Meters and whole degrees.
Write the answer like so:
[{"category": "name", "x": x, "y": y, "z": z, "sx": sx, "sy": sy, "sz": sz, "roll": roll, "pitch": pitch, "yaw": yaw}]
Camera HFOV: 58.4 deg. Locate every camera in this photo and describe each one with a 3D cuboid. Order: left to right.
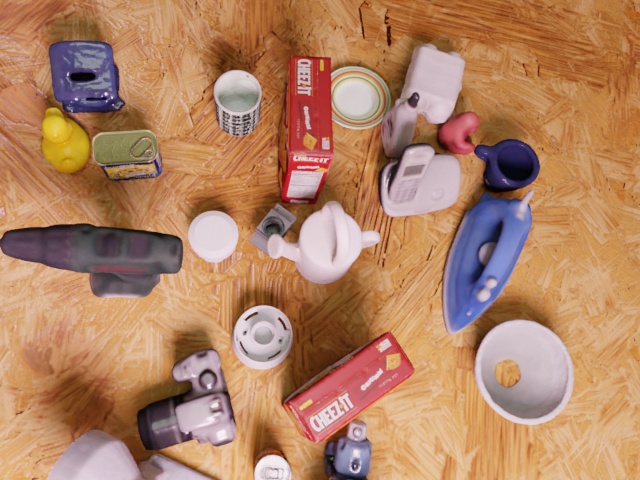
[{"category": "camera", "x": -0.202, "y": 0.247, "z": 0.852, "sx": 0.137, "sy": 0.100, "sz": 0.143, "roll": -15, "pitch": 77, "yaw": -11}]

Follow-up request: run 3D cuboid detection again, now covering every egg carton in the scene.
[{"category": "egg carton", "x": 0.212, "y": -0.294, "z": 1.078, "sx": 0.107, "sy": 0.069, "sz": 0.150, "roll": 17, "pitch": 73, "yaw": -3}]

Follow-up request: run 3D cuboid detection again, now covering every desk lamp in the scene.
[{"category": "desk lamp", "x": -0.238, "y": 0.341, "z": 0.761, "sx": 0.203, "sy": 0.213, "sz": 0.118, "roll": 24, "pitch": 73, "yaw": 0}]

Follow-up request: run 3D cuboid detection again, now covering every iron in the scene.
[{"category": "iron", "x": 0.287, "y": 0.035, "z": 0.958, "sx": 0.118, "sy": 0.141, "sz": 0.258, "roll": 26, "pitch": 73, "yaw": 0}]

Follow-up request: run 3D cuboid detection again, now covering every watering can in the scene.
[{"category": "watering can", "x": 0.009, "y": 0.005, "z": 0.900, "sx": 0.173, "sy": 0.194, "sz": 0.101, "roll": -29, "pitch": 80, "yaw": -14}]

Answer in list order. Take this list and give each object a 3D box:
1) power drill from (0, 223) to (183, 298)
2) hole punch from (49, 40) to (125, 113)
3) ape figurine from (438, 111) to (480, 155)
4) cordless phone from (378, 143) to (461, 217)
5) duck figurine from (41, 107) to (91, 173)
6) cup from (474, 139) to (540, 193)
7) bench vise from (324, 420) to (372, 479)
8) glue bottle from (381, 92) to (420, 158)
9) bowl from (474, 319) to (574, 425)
[{"category": "power drill", "x": -0.314, "y": 0.031, "z": 0.841, "sx": 0.230, "sy": 0.208, "sz": 0.075, "roll": 0, "pitch": 74, "yaw": -8}, {"category": "hole punch", "x": -0.397, "y": -0.277, "z": 0.977, "sx": 0.109, "sy": 0.091, "sz": 0.101, "roll": -5, "pitch": 75, "yaw": -9}, {"category": "ape figurine", "x": 0.262, "y": -0.203, "z": 1.047, "sx": 0.076, "sy": 0.092, "sz": 0.078, "roll": 13, "pitch": 73, "yaw": -4}, {"category": "cordless phone", "x": 0.180, "y": -0.112, "z": 0.962, "sx": 0.148, "sy": 0.185, "sz": 0.094, "roll": -12, "pitch": 76, "yaw": -11}, {"category": "duck figurine", "x": -0.427, "y": -0.168, "z": 0.945, "sx": 0.077, "sy": 0.086, "sz": 0.104, "roll": -16, "pitch": 77, "yaw": -12}, {"category": "cup", "x": 0.321, "y": -0.128, "z": 1.033, "sx": 0.118, "sy": 0.095, "sz": 0.092, "roll": 23, "pitch": 73, "yaw": -1}, {"category": "bench vise", "x": 0.036, "y": 0.363, "z": 0.790, "sx": 0.121, "sy": 0.219, "sz": 0.207, "roll": -10, "pitch": 76, "yaw": -10}, {"category": "glue bottle", "x": 0.143, "y": -0.209, "z": 0.990, "sx": 0.037, "sy": 0.173, "sz": 0.078, "roll": -9, "pitch": 76, "yaw": -10}, {"category": "bowl", "x": 0.324, "y": 0.218, "z": 0.947, "sx": 0.167, "sy": 0.074, "sz": 0.167, "roll": 2, "pitch": 74, "yaw": -7}]
